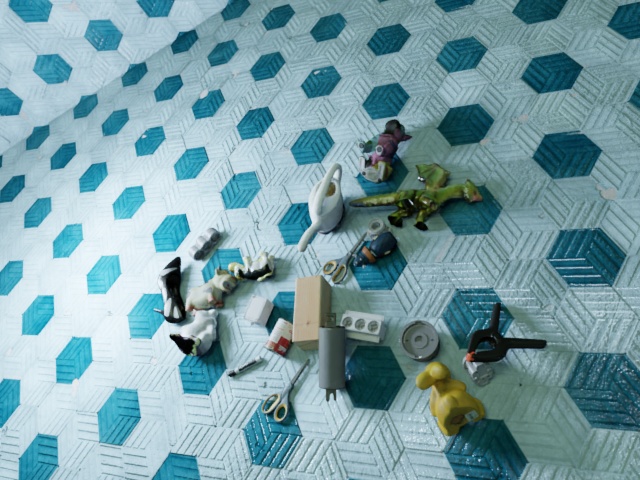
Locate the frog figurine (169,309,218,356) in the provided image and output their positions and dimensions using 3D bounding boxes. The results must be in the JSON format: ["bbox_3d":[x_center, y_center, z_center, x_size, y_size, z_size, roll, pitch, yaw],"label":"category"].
[{"bbox_3d":[-0.404,0.307,1.722,0.136,0.121,0.162,-14,19,28],"label":"frog figurine"}]

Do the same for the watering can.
[{"bbox_3d":[0.005,-0.085,1.685,0.104,0.220,0.353,17,68,14],"label":"watering can"}]

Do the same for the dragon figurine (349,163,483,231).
[{"bbox_3d":[0.316,-0.162,1.677,0.412,0.119,0.247,14,50,30],"label":"dragon figurine"}]
